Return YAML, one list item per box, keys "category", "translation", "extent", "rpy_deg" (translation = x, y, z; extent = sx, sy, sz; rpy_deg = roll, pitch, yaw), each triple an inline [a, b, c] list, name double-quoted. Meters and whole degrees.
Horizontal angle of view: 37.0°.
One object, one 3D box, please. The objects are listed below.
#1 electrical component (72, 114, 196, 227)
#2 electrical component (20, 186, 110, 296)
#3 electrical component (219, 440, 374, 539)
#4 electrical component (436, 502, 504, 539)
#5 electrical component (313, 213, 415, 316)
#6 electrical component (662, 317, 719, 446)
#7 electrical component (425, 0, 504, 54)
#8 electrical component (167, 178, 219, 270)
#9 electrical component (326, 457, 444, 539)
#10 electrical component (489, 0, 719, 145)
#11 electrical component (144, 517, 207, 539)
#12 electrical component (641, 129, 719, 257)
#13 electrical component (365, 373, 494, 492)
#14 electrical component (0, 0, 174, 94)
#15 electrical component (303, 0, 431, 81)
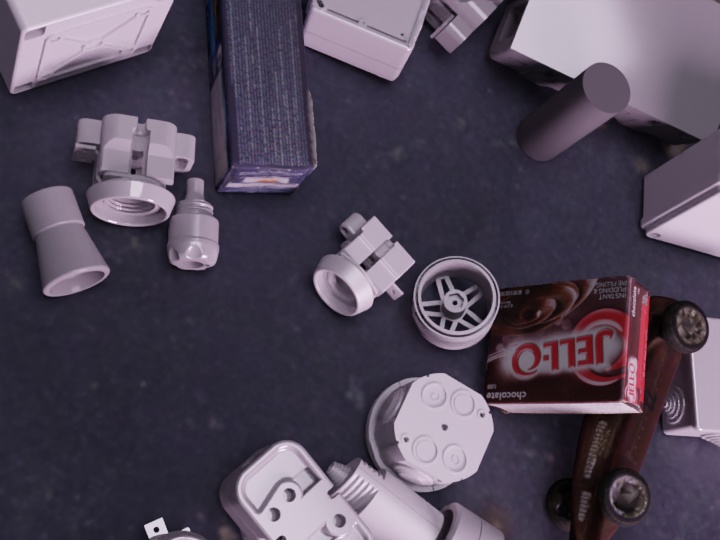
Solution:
- category: "electrical component"
  translation: [-0.151, -0.064, 0.715]
  extent: [0.078, 0.058, 0.057]
  rpy_deg: [7, 70, -19]
- category: "electrical component"
  translation: [-0.194, -0.021, 0.696]
  extent: [0.044, 0.044, 0.065]
  rpy_deg: [-18, 77, -24]
- category: "electrical component"
  translation: [-0.043, 0.160, 0.691]
  extent: [0.054, 0.059, 0.095]
  rpy_deg: [-39, 91, -25]
- category: "electrical component"
  translation: [0.061, 0.233, 0.714]
  extent: [0.074, 0.052, 0.138]
  rpy_deg: [34, 66, -9]
- category: "electrical component"
  translation: [0.000, 0.000, 0.762]
  extent: [0.066, 0.048, 0.055]
  rpy_deg: [48, 57, -2]
- category: "electrical component"
  translation: [0.282, 0.087, 0.842]
  extent: [0.100, 0.048, 0.099]
  rpy_deg: [6, 73, -19]
- category: "electrical component"
  translation: [0.077, -0.217, 0.846]
  extent: [0.057, 0.058, 0.078]
  rpy_deg: [45, 64, -7]
- category: "electrical component"
  translation: [-0.113, -0.033, 0.733]
  extent: [0.035, 0.035, 0.061]
  rpy_deg: [6, 71, -19]
- category: "electrical component"
  translation: [0.011, 0.157, 0.722]
  extent: [0.081, 0.043, 0.043]
  rpy_deg: [39, 65, -7]
- category: "electrical component"
  translation: [0.210, -0.184, 0.868]
  extent: [0.186, 0.060, 0.105]
  rpy_deg: [22, 88, -14]
- category: "electrical component"
  translation: [-0.113, 0.185, 0.659]
  extent: [0.048, 0.055, 0.066]
  rpy_deg: [-20, 83, -25]
- category: "electrical component"
  translation: [0.299, -0.057, 0.857]
  extent: [0.109, 0.109, 0.056]
  rpy_deg: [14, 68, -17]
- category: "electrical component"
  translation: [0.048, 0.112, 0.744]
  extent: [0.080, 0.051, 0.080]
  rpy_deg: [6, 73, -19]
- category: "electrical component"
  translation: [-0.186, -0.172, 0.704]
  extent: [0.109, 0.109, 0.056]
  rpy_deg: [-24, 87, -25]
- category: "electrical component"
  translation: [-0.003, -0.193, 0.810]
  extent: [0.096, 0.061, 0.061]
  rpy_deg: [21, 68, -6]
